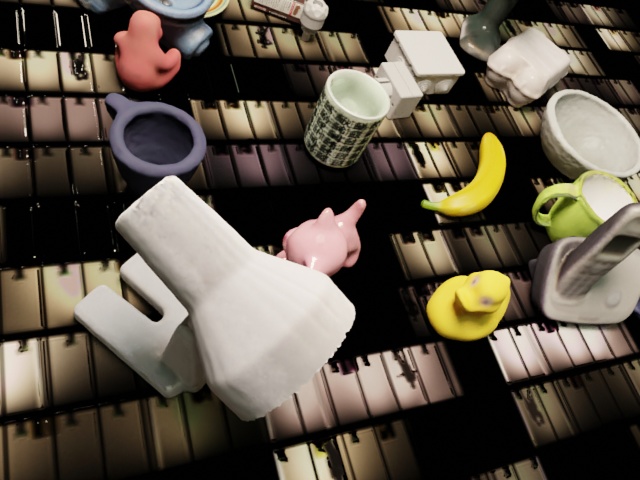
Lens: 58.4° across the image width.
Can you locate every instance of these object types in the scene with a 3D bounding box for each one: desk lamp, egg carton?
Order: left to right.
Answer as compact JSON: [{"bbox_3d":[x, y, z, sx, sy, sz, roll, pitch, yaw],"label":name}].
[{"bbox_3d":[-0.095,0.055,0.461,0.203,0.213,0.118,38,54,4],"label":"desk lamp"},{"bbox_3d":[0.340,-0.284,0.939,0.107,0.069,0.151,45,54,9],"label":"egg carton"}]

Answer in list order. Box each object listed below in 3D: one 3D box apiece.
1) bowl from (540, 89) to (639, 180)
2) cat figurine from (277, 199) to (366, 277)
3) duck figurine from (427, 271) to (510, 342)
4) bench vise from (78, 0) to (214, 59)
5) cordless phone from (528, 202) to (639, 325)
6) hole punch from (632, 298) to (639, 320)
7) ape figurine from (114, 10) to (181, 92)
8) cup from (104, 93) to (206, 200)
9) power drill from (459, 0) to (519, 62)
[{"bbox_3d":[0.397,-0.144,0.871,0.168,0.074,0.167,10,57,-16],"label":"bowl"},{"bbox_3d":[0.005,0.002,0.595,0.067,0.117,0.128,43,54,8],"label":"cat figurine"},{"bbox_3d":[0.182,0.065,0.647,0.105,0.086,0.077,-13,66,-28],"label":"duck figurine"},{"bbox_3d":[-0.210,-0.333,0.652,0.208,0.219,0.121,18,55,-10],"label":"bench vise"},{"bbox_3d":[0.352,0.026,0.679,0.148,0.185,0.094,4,58,-20],"label":"cordless phone"},{"bbox_3d":[0.472,0.066,0.761,0.101,0.091,0.109,46,55,10],"label":"hole punch"},{"bbox_3d":[-0.203,-0.225,0.667,0.078,0.092,0.076,31,53,-1],"label":"ape figurine"},{"bbox_3d":[-0.179,-0.087,0.589,0.117,0.095,0.092,42,54,7],"label":"cup"},{"bbox_3d":[0.307,-0.391,0.905,0.076,0.208,0.229,21,54,-8],"label":"power drill"}]
